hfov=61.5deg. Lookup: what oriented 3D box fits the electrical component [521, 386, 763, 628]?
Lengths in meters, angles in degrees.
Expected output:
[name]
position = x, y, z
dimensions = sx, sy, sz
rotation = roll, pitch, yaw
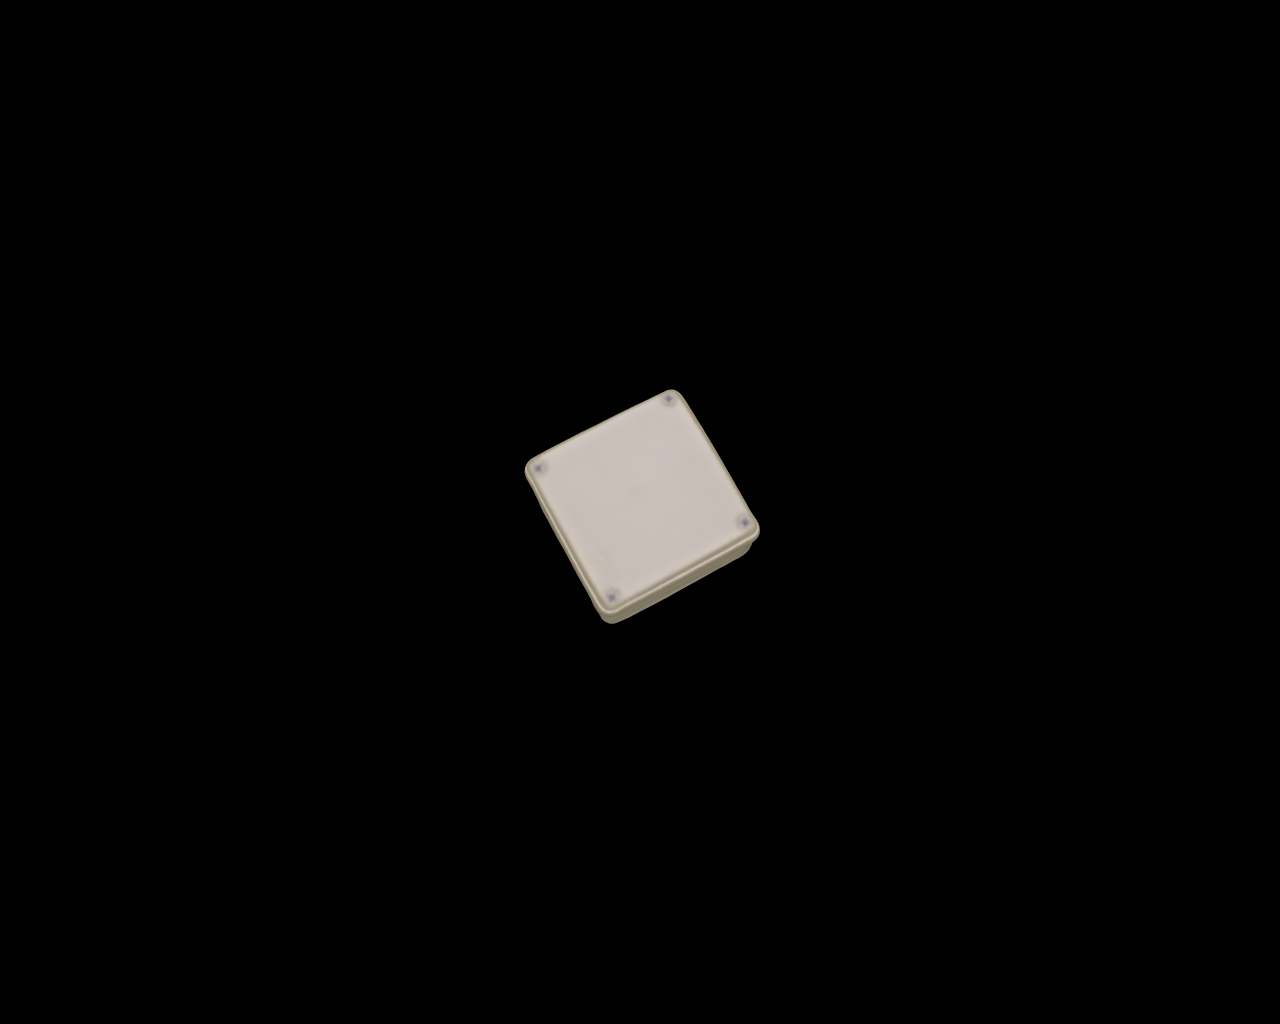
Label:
[electrical component]
position = 0.001, -0.003, 0.650
dimensions = 0.109, 0.109, 0.056
rotation = -27, -14, -7
